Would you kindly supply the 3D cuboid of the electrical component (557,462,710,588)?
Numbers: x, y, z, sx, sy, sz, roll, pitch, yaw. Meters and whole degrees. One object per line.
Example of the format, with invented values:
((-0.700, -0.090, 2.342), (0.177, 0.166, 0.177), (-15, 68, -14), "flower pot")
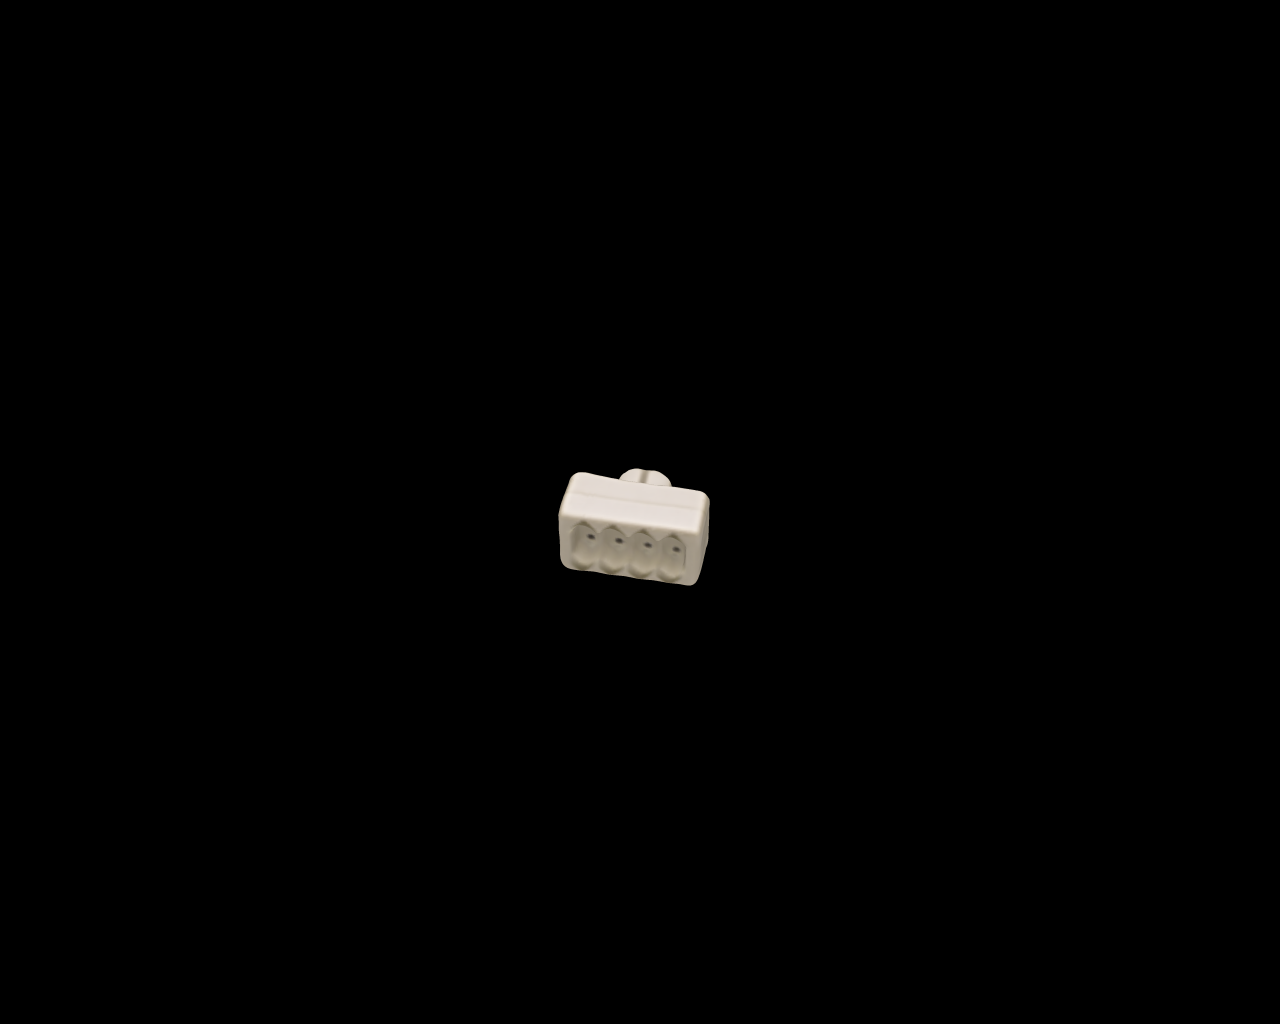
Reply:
((0.001, -0.003, 0.650), (0.083, 0.076, 0.047), (9, -43, 8), "electrical component")
